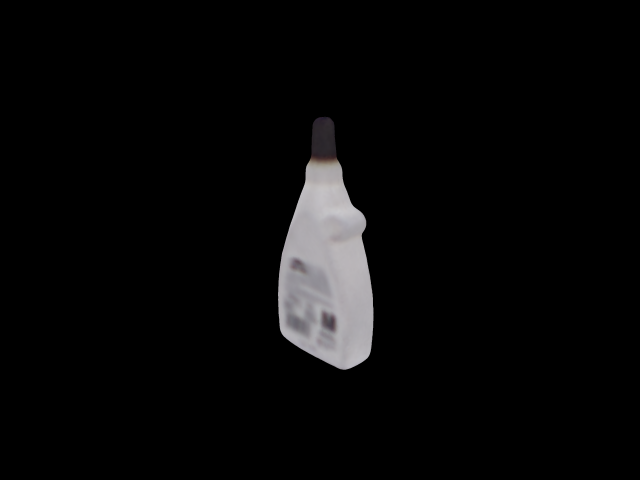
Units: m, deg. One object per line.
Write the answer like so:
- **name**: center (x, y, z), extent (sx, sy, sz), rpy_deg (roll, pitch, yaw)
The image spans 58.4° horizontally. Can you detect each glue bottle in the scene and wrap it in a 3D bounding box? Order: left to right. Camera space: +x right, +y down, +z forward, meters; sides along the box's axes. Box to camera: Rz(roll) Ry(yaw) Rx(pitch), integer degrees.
- **glue bottle**: center (0.004, 0.001, 0.400), extent (0.077, 0.173, 0.037), rpy_deg (22, 32, 40)
